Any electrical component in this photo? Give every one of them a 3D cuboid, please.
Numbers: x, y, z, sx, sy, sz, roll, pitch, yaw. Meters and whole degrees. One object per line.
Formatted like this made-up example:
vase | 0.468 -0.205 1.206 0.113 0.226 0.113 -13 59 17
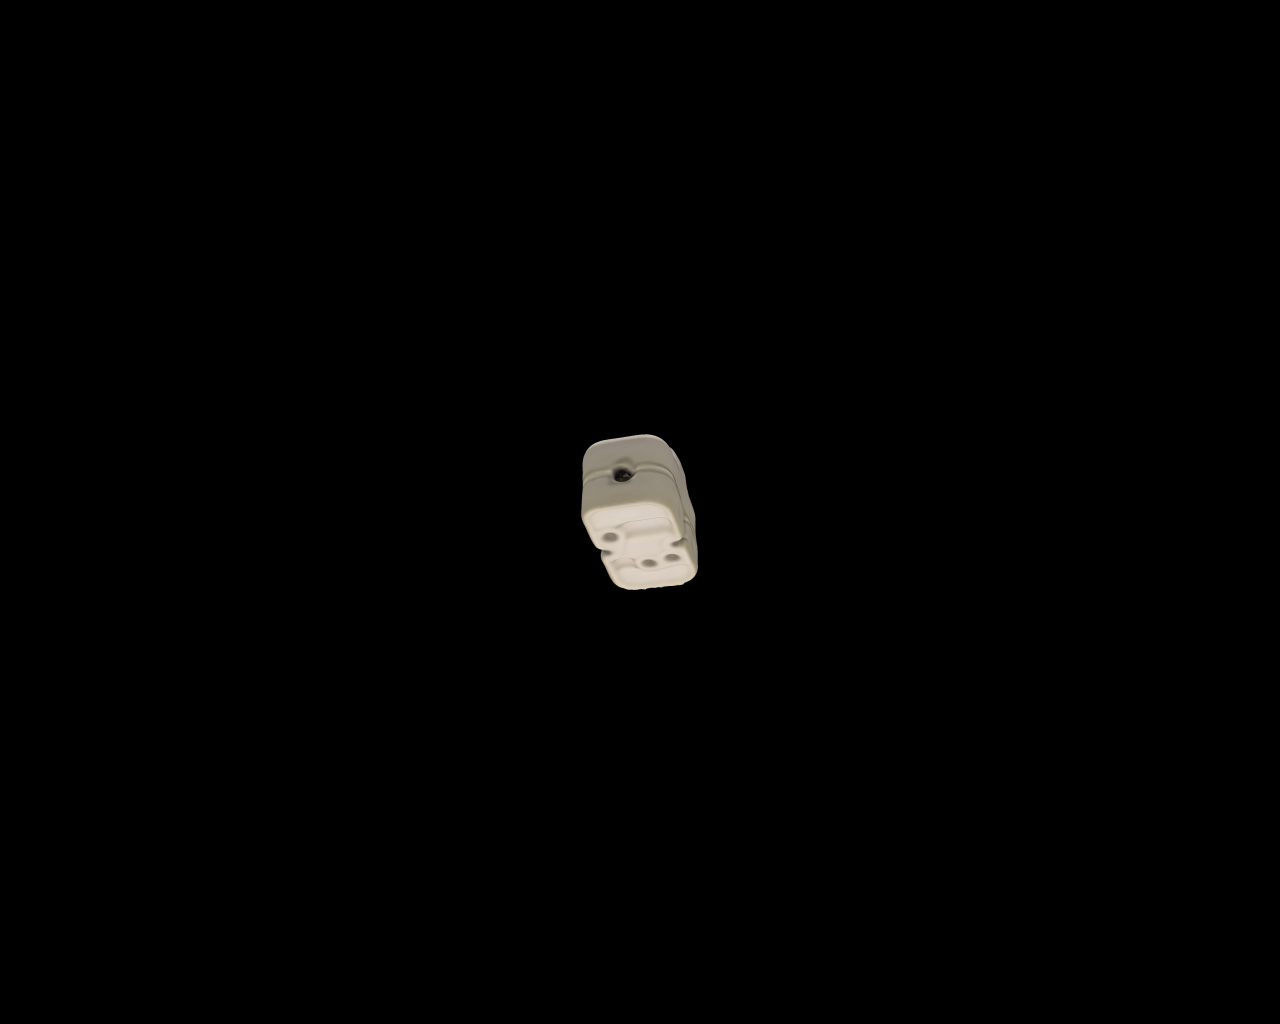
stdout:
electrical component | 0.001 -0.003 0.650 0.054 0.059 0.095 -8 -35 11
